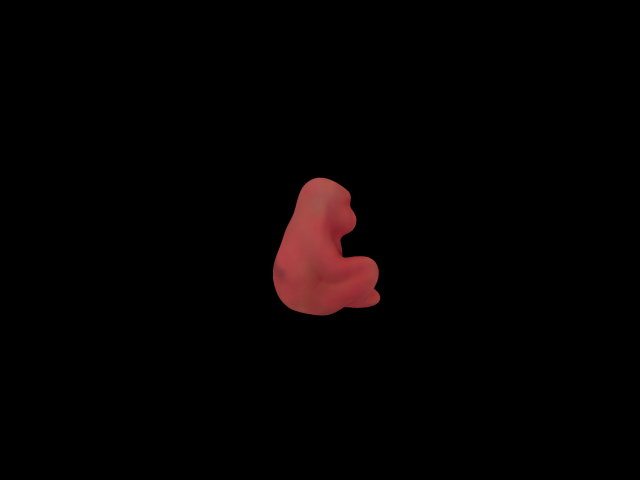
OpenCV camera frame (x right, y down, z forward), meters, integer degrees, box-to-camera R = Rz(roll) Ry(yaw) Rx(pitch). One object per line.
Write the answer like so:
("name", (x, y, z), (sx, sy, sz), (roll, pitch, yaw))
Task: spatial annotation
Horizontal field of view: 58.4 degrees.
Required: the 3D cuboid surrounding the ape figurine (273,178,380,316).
("ape figurine", (0.004, 0.001, 0.400), (0.076, 0.092, 0.077), (-6, 28, -11))
